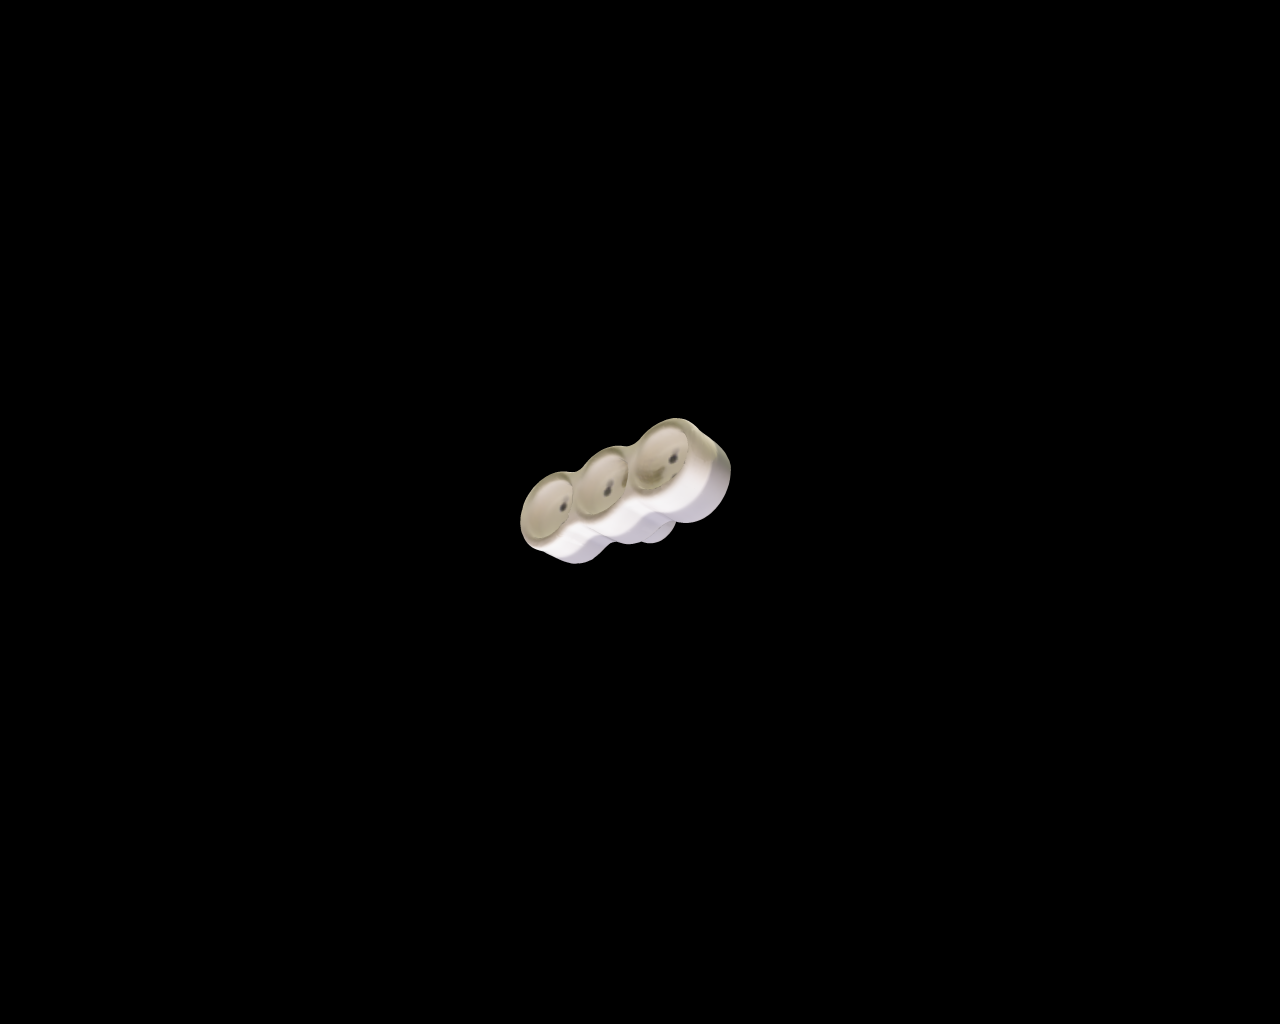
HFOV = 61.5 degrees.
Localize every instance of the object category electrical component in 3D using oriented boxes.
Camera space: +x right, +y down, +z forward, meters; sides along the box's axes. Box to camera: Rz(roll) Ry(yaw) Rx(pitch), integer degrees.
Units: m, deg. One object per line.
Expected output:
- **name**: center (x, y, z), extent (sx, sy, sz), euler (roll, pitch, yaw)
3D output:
- **electrical component**: center (0.001, -0.003, 0.650), extent (0.138, 0.052, 0.073), euler (-22, -36, 34)
